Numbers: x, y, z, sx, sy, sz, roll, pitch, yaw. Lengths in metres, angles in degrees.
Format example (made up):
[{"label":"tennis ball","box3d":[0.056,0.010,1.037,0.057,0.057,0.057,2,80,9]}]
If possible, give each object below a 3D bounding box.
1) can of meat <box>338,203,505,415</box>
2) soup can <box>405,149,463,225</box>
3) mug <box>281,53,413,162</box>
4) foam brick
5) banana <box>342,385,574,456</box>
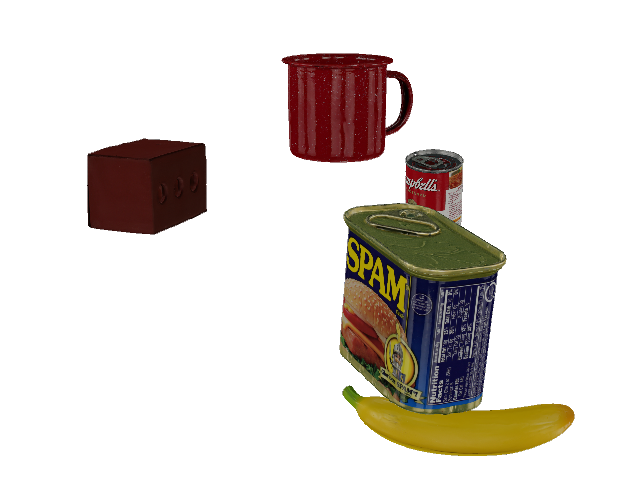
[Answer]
[{"label":"can of meat","box3d":[0.050,0.035,0.576,0.057,0.084,0.102,-6,22,-24]},{"label":"soup can","box3d":[0.134,-0.049,1.270,0.068,0.102,0.068,-1,26,0]},{"label":"mug","box3d":[0.025,-0.114,0.902,0.117,0.081,0.093,-8,17,-25]},{"label":"foam brick","box3d":[-0.120,-0.039,0.745,0.051,0.053,0.078,7,17,21]},{"label":"banana","box3d":[0.117,0.148,0.878,0.197,0.037,0.069,7,36,-2]}]
